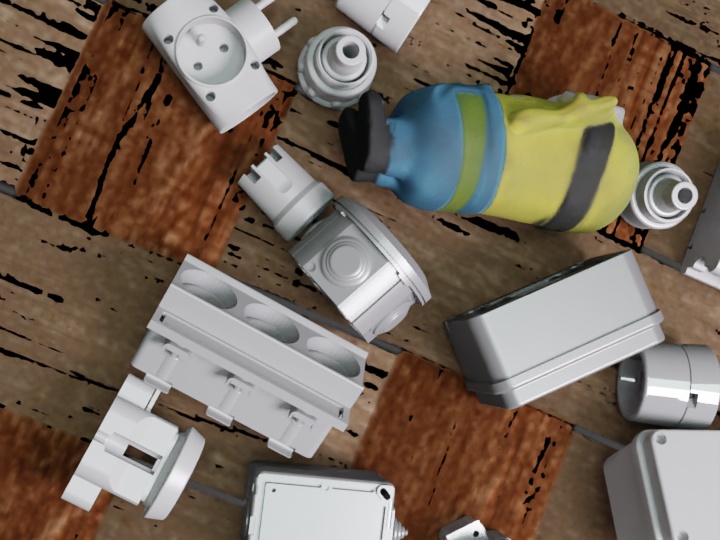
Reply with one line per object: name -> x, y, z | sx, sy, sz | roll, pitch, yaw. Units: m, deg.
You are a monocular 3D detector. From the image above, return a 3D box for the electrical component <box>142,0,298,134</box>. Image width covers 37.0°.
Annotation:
electrical component -> -0.074, -0.135, 0.639 | 0.079, 0.044, 0.077 | -37, 95, -10

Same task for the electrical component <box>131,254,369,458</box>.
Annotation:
electrical component -> -0.064, 0.053, 0.623 | 0.121, 0.078, 0.063 | 29, 112, -9

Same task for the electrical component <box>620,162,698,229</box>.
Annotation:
electrical component -> 0.189, -0.047, 0.676 | 0.043, 0.062, 0.043 | -1, 94, -11

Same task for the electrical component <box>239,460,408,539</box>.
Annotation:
electrical component -> -0.021, 0.149, 0.633 | 0.096, 0.061, 0.061 | 7, 87, -10

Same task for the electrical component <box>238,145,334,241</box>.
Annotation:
electrical component -> -0.045, -0.047, 0.646 | 0.040, 0.040, 0.046 | -44, 90, -9

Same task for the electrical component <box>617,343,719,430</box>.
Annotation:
electrical component -> 0.193, 0.072, 0.679 | 0.047, 0.055, 0.055 | 6, 87, -7

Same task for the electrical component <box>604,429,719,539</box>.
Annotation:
electrical component -> 0.217, 0.141, 0.661 | 0.113, 0.057, 0.078 | 3, 62, -17

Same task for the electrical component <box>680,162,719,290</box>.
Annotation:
electrical component -> 0.256, -0.029, 0.694 | 0.056, 0.050, 0.089 | 23, 84, -9

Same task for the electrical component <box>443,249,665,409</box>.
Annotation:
electrical component -> 0.117, 0.036, 0.654 | 0.113, 0.078, 0.057 | -23, 90, -10

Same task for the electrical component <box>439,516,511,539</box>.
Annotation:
electrical component -> 0.080, 0.194, 0.653 | 0.058, 0.057, 0.078 | -24, 93, -10

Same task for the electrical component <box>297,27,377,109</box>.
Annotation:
electrical component -> -0.011, -0.124, 0.642 | 0.048, 0.062, 0.048 | 0, 89, -10

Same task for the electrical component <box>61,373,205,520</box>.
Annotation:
electrical component -> -0.126, 0.107, 0.617 | 0.057, 0.058, 0.078 | 29, 76, -8

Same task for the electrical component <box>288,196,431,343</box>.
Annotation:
electrical component -> 0.000, 0.000, 0.633 | 0.051, 0.080, 0.080 | -41, 96, -3

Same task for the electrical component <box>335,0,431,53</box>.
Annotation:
electrical component -> 0.018, -0.168, 0.653 | 0.047, 0.055, 0.055 | 33, 83, -4
